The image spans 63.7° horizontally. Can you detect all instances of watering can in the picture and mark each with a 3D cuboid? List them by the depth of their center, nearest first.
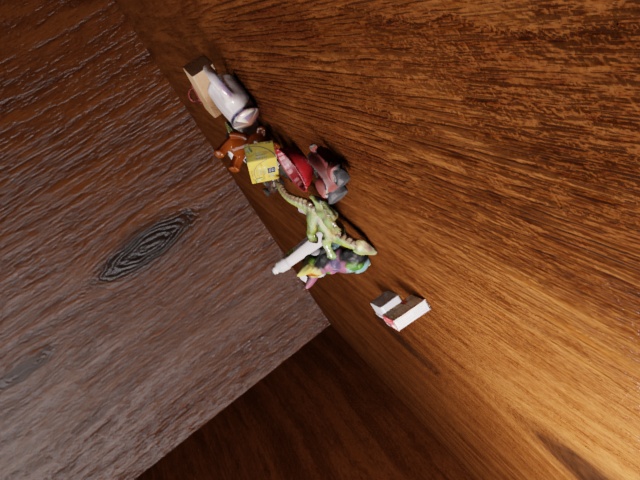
[{"bbox_3d":[-0.288,-0.463,1.694,0.104,0.224,0.348,-37,0,4],"label":"watering can"}]

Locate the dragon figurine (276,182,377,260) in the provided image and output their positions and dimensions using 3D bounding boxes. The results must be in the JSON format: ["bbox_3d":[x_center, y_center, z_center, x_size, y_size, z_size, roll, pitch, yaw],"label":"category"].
[{"bbox_3d":[0.005,-0.079,1.575,0.412,0.123,0.239,42,-18,10],"label":"dragon figurine"}]

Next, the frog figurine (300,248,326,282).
[{"bbox_3d":[-0.031,0.112,2.310,0.160,0.137,0.122,-37,2,-11],"label":"frog figurine"}]
